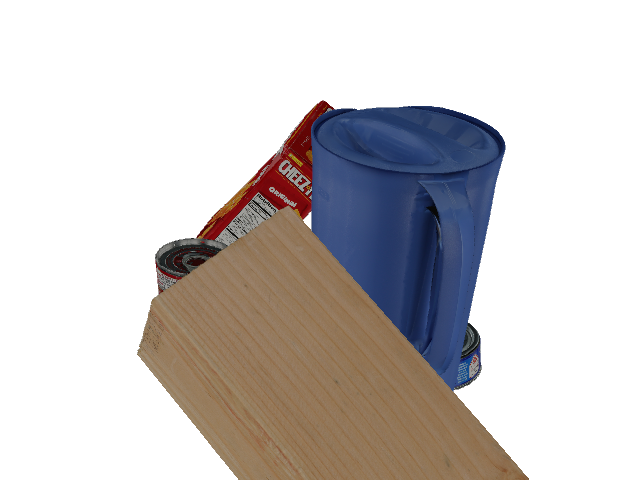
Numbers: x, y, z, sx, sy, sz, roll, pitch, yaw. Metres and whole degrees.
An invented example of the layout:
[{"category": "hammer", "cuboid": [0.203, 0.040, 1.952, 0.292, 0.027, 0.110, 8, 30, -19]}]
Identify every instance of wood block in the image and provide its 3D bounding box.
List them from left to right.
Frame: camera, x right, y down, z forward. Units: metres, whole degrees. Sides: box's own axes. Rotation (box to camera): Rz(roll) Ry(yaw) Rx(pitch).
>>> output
[{"category": "wood block", "cuboid": [0.009, 0.098, 0.540, 0.090, 0.206, 0.090, -36, -11, -26]}]

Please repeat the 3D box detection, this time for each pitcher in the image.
[{"category": "pitcher", "cuboid": [0.055, 0.034, 0.770, 0.145, 0.243, 0.149, 16, 29, 24]}]

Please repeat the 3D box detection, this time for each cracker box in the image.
[{"category": "cracker box", "cuboid": [-0.058, -0.044, 1.213, 0.214, 0.072, 0.164, -46, 8, 28]}]

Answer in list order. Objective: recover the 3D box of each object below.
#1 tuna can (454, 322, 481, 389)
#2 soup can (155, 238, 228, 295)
[{"category": "tuna can", "cuboid": [0.106, 0.103, 0.988, 0.086, 0.034, 0.086, -4, 26, 2]}, {"category": "soup can", "cuboid": [-0.108, 0.058, 0.926, 0.068, 0.102, 0.068, 2, 26, -1]}]
